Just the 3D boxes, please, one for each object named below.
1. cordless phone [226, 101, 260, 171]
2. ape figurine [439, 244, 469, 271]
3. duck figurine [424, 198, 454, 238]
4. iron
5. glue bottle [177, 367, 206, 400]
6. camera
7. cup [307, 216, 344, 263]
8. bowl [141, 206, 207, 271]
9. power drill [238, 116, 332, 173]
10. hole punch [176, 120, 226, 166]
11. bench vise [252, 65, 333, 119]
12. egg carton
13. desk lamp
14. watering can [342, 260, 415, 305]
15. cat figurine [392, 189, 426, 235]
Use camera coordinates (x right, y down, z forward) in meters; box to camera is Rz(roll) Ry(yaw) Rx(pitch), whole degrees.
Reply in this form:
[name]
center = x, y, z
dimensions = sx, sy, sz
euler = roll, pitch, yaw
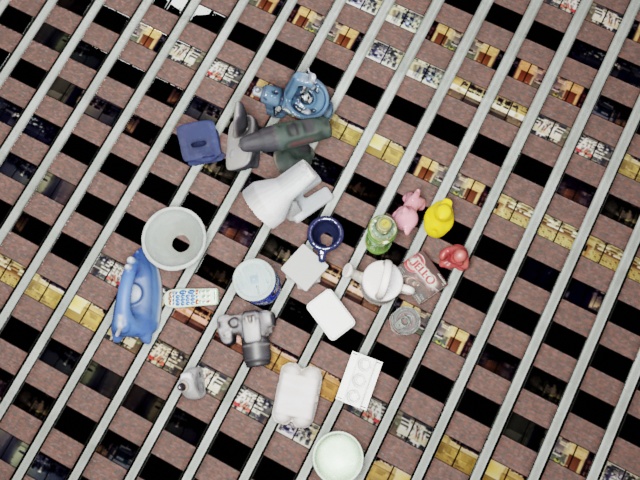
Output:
[cordless phone]
center = -0.208, -0.265, 1.469
dimensions = 0.094, 0.185, 0.147
euler = 0, 79, 2
[ape figurine]
center = 0.345, 0.043, 1.444
dimensions = 0.076, 0.092, 0.077
euler = -43, 81, -6
[duck figurine]
center = 0.309, -0.059, 1.468
dimensions = 0.077, 0.086, 0.105
euler = 24, 81, 6
[iron]
center = -0.467, 0.127, 1.424
dimensions = 0.118, 0.141, 0.258
euler = 1, 79, 2
[glue bottle]
center = -0.311, 0.344, 1.363
dimensions = 0.037, 0.173, 0.078
euler = -9, 79, 0
[camera]
center = -0.177, 0.246, 1.415
dimensions = 0.143, 0.101, 0.137
euler = -8, 79, 0
[cup]
center = 0.013, 0.005, 1.458
dimensions = 0.091, 0.095, 0.118
euler = 7, 79, 3
[bowl]
center = -0.369, 0.001, 1.479
dimensions = 0.167, 0.075, 0.167
euler = 0, 79, 1
[power drill]
center = -0.081, -0.239, 1.449
dimensions = 0.229, 0.208, 0.075
euler = -18, 79, -2
[hole punch]
center = -0.315, -0.257, 1.518
dimensions = 0.108, 0.091, 0.101
euler = -11, 79, -1
[bench vise]
center = -0.071, -0.367, 1.467
dimensions = 0.207, 0.220, 0.121
euler = -8, 79, 0
[egg carton]
center = -0.055, 0.380, 1.402
dimensions = 0.107, 0.069, 0.150
euler = 10, 80, 3
[desk lamp]
center = -0.078, -0.115, 1.423
dimensions = 0.203, 0.213, 0.118
euler = -35, 80, -5
[watering can]
center = 0.142, 0.101, 1.387
dimensions = 0.173, 0.194, 0.101
euler = -5, 79, 1
[cat figurine]
center = 0.225, -0.072, 1.456
dimensions = 0.067, 0.118, 0.128
euler = 26, 81, 7
